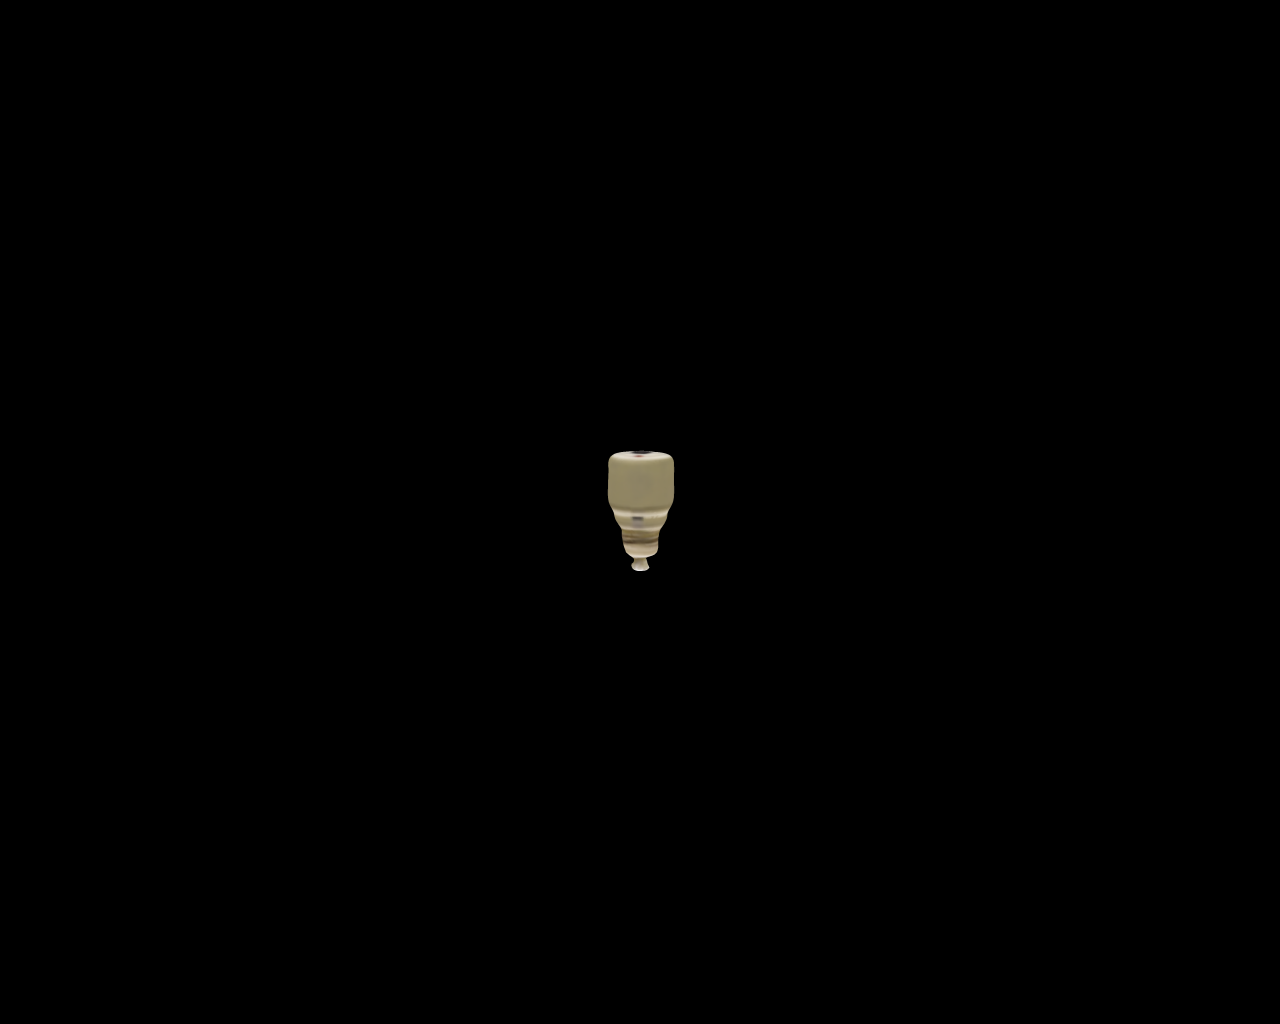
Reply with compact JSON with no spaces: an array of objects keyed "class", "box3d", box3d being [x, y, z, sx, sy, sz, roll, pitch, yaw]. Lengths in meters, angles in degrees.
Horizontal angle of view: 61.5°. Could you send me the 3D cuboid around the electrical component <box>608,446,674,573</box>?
[{"class":"electrical component","box3d":[0.001,-0.003,0.650,0.040,0.078,0.040,0,11,0]}]
